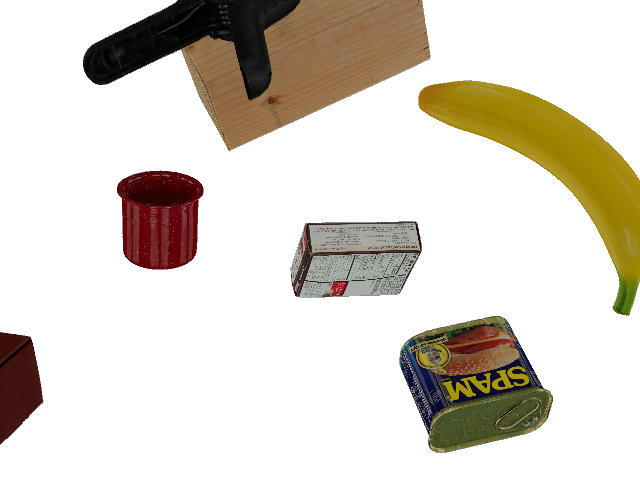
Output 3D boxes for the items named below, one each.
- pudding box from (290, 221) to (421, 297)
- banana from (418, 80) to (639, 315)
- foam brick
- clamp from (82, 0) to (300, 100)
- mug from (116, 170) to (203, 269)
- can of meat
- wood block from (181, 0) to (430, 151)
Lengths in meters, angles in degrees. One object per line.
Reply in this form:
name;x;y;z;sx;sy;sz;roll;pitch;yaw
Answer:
pudding box;0.033;0.019;1.036;0.113;0.039;0.090;-3;-31;-14
banana;0.147;-0.046;0.676;0.070;0.198;0.037;-43;-16;7
foam brick;-0.224;0.099;0.685;0.053;0.051;0.078;6;29;22
clamp;-0.053;-0.139;0.663;0.120;0.039;0.171;20;50;23
mug;-0.181;-0.026;1.174;0.093;0.081;0.117;-11;31;-28
can of meat;0.122;0.114;0.860;0.102;0.057;0.084;-10;46;-11
wood block;-0.015;-0.178;0.969;0.206;0.090;0.091;-25;-38;-6
